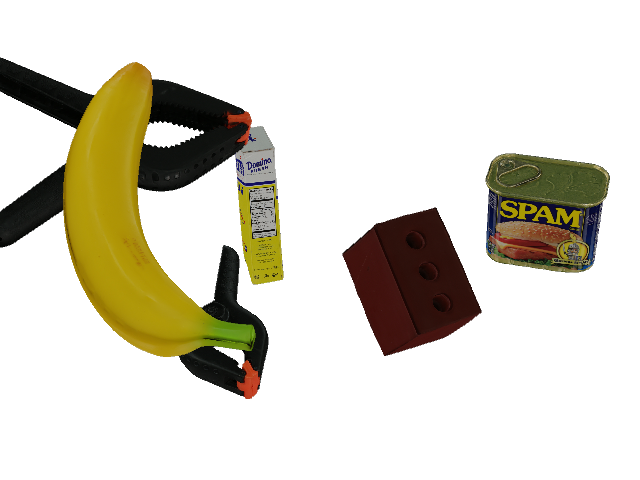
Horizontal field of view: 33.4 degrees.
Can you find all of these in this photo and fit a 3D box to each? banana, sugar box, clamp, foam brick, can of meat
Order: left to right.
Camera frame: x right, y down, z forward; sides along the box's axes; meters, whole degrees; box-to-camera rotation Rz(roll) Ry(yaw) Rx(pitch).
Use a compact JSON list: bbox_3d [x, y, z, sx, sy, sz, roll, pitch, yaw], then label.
[{"bbox_3d":[-0.155,-0.067,0.784,0.209,0.164,0.036,0,-30,-11],"label":"clamp"},{"bbox_3d":[-0.095,-0.013,0.538,0.069,0.198,0.037,-13,-35,-18],"label":"banana"},{"bbox_3d":[-0.091,0.067,0.942,0.120,0.039,0.172,-30,53,-25],"label":"clamp"},{"bbox_3d":[-0.078,-0.044,1.325,0.048,0.176,0.093,-10,24,-9],"label":"sugar box"},{"bbox_3d":[0.059,0.028,0.699,0.052,0.078,0.051,-16,-14,-31],"label":"foam brick"},{"bbox_3d":[0.195,-0.022,0.934,0.102,0.084,0.057,9,43,16],"label":"can of meat"}]
